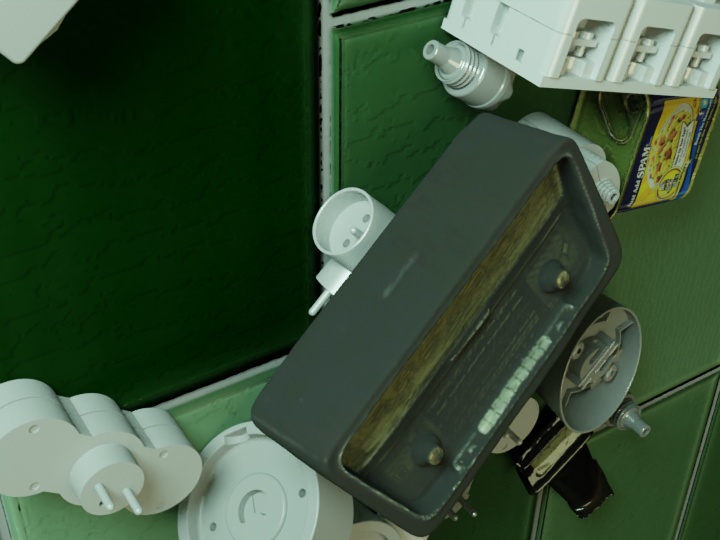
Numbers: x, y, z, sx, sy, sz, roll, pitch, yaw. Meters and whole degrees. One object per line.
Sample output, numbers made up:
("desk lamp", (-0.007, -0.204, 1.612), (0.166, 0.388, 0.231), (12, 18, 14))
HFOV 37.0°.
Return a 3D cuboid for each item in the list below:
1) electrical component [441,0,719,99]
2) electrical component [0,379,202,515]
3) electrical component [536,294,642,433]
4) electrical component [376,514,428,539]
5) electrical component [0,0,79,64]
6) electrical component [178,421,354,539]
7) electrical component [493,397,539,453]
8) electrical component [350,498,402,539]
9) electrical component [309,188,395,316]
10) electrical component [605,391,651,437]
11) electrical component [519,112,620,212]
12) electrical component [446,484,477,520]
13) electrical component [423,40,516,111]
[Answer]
("electrical component", (0.138, -0.147, 0.618), (0.150, 0.089, 0.061), (-4, 123, -36))
("electrical component", (-0.144, 0.110, 0.599), (0.138, 0.074, 0.052), (23, 105, -45))
("electrical component", (0.172, 0.066, 0.823), (0.099, 0.064, 0.099), (-20, 131, -26))
("electrical component", (0.029, 0.203, 0.828), (0.043, 0.043, 0.062), (4, 119, -40))
("electrical component", (-0.146, -0.143, 0.428), (0.099, 0.048, 0.100), (-48, 137, 2))
("electrical component", (-0.055, 0.155, 0.682), (0.108, 0.108, 0.060), (-52, 143, 5))
("electrical component", (0.088, 0.101, 0.775), (0.052, 0.074, 0.138), (-52, 137, 6))
("electrical component", (-0.029, 0.209, 0.770), (0.108, 0.060, 0.108), (-19, 125, -30))
("electrical component", (0.000, 0.000, 0.653), (0.079, 0.043, 0.077), (-51, 137, 4))
("electrical component", (0.217, 0.117, 0.898), (0.035, 0.061, 0.035), (-21, 131, -26))
("electrical component", (0.133, -0.064, 0.683), (0.043, 0.081, 0.043), (-21, 131, -25))
("electrical component", (0.055, 0.157, 0.790), (0.083, 0.076, 0.047), (0, 120, -38))
("electrical component", (0.061, -0.116, 0.622), (0.061, 0.035, 0.035), (18, 108, -42))
